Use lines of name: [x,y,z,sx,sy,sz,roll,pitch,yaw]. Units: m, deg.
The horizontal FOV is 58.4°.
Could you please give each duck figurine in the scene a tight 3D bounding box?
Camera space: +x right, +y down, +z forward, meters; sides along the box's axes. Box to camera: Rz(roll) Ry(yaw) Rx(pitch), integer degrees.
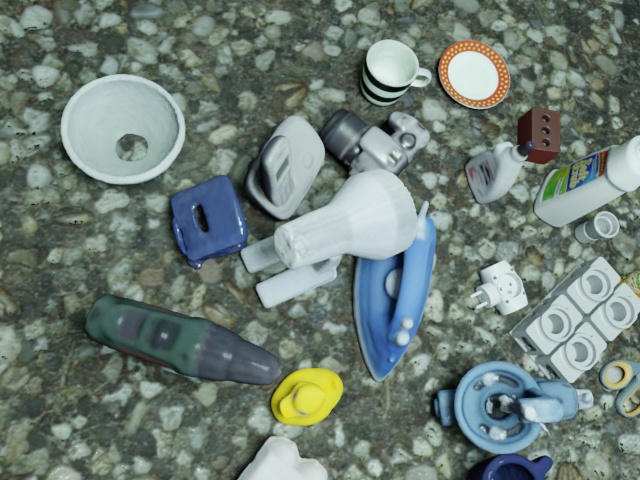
duck figurine: [-0.014,0.216,0.788,0.105,0.086,0.077,-21,81,-14]

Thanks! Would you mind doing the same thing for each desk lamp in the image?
desk lamp: [0.007,0.003,0.777,0.203,0.213,0.118,-24,82,-15]

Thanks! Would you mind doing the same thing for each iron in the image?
iron: [0.117,0.072,0.818,0.119,0.141,0.258,10,75,-7]

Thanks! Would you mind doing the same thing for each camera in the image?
camera: [0.079,-0.153,0.887,0.137,0.100,0.143,42,73,2]

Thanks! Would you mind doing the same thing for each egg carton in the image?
egg carton: [-0.064,0.344,0.756,0.107,0.069,0.150,38,73,0]

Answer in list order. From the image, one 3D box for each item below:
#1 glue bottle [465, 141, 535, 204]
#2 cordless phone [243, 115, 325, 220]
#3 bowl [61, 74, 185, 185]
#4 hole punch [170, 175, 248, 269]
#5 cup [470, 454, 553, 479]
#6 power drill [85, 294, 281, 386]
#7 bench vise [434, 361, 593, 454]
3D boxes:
glue bottle: [0.279,-0.114,0.876,0.037,0.173,0.078,-19,80,-14]
cordless phone: [-0.045,-0.120,0.812,0.094,0.185,0.148,27,73,-2]
bowl: [-0.281,-0.150,0.833,0.167,0.074,0.167,2,76,-10]
hole punch: [-0.159,-0.025,0.817,0.101,0.091,0.108,-17,80,-14]
cup: [0.262,0.335,0.804,0.118,0.095,0.091,-30,83,-15]
power drill: [-0.166,0.132,0.716,0.230,0.208,0.076,18,74,-5]
bench vise: [0.280,0.211,0.773,0.208,0.219,0.121,-20,80,-14]
